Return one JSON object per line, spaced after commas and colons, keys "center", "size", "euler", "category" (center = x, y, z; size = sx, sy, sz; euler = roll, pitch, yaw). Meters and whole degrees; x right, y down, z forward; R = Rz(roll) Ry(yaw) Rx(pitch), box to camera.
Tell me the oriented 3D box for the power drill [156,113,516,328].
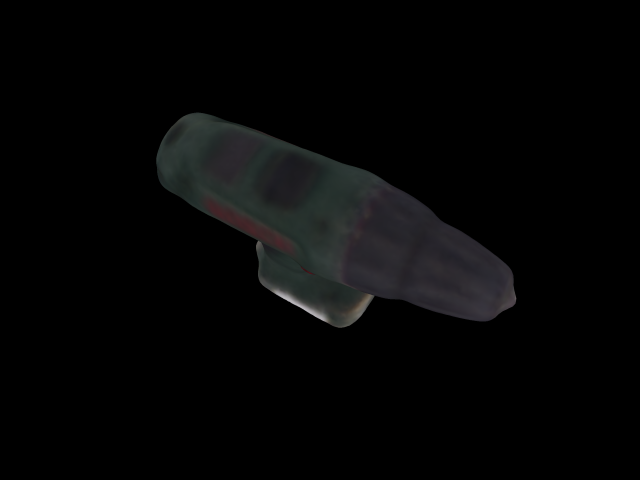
{"center": [0.004, 0.001, 0.400], "size": [0.229, 0.208, 0.076], "euler": [27, 76, 8], "category": "power drill"}
